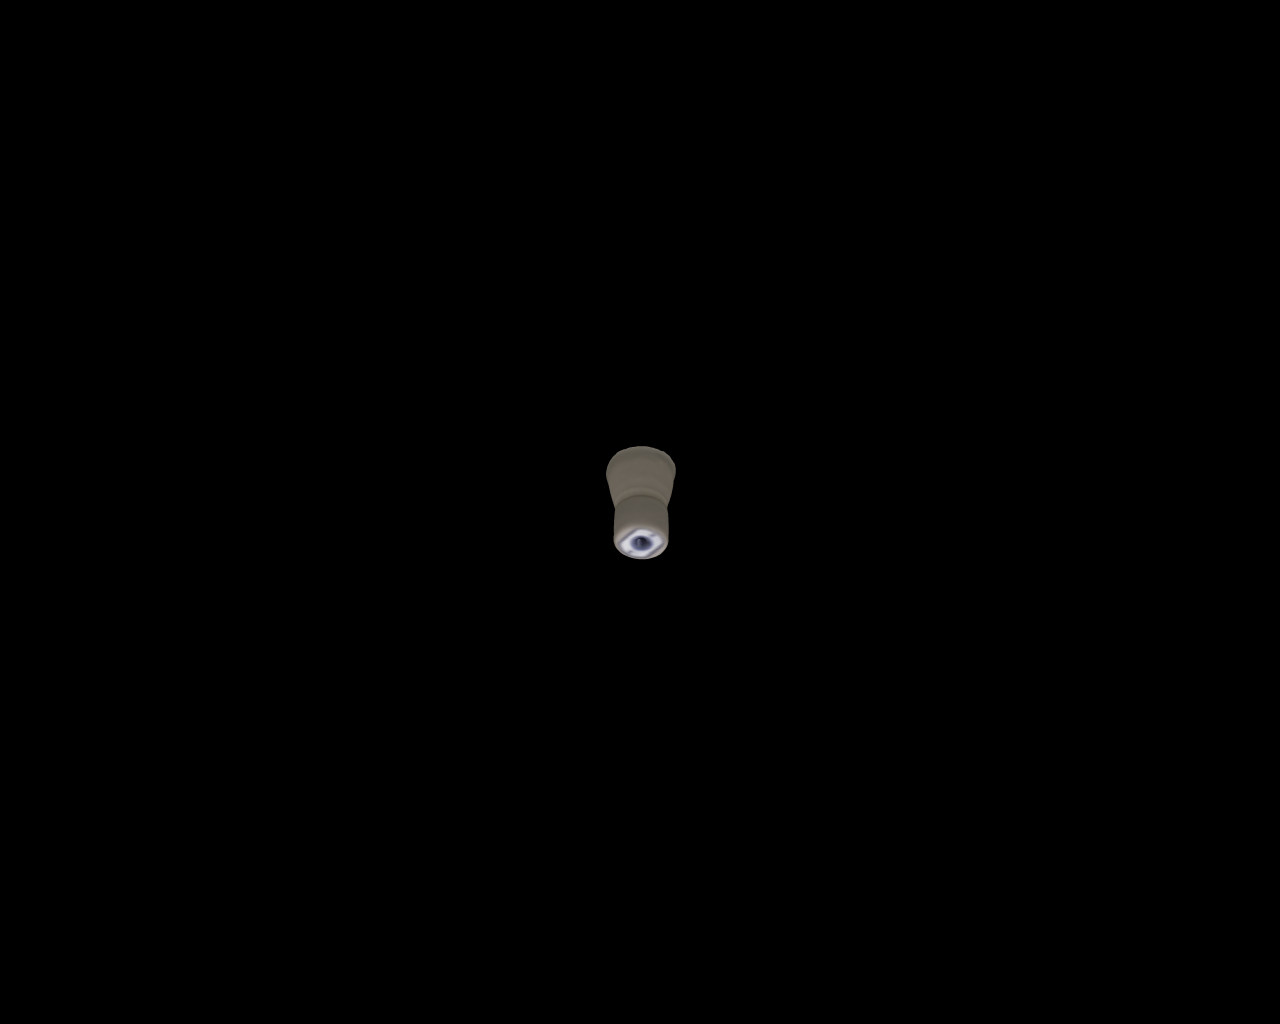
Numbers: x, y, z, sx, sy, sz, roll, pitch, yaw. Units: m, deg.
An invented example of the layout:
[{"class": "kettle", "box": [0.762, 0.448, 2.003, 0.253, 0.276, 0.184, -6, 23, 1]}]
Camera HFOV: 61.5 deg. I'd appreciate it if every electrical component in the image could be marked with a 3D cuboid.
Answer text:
[{"class": "electrical component", "box": [0.001, -0.003, 0.650, 0.044, 0.065, 0.044, 0, -43, 0]}]
